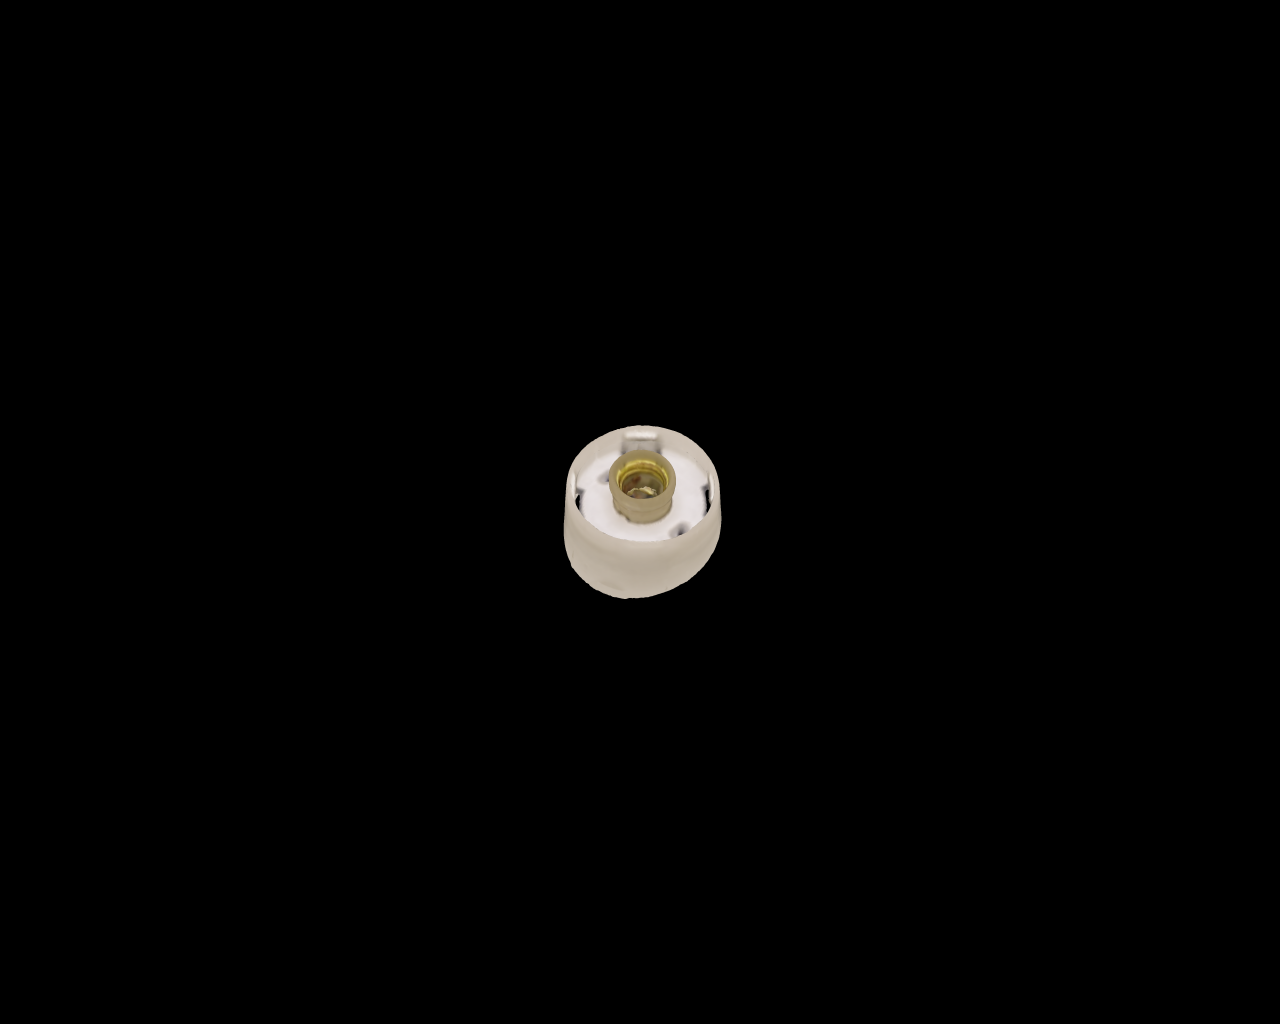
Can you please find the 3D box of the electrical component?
[{"bbox_3d":[0.001,-0.003,0.650,0.099,0.099,0.064,0,-37,0],"label":"electrical component"}]
